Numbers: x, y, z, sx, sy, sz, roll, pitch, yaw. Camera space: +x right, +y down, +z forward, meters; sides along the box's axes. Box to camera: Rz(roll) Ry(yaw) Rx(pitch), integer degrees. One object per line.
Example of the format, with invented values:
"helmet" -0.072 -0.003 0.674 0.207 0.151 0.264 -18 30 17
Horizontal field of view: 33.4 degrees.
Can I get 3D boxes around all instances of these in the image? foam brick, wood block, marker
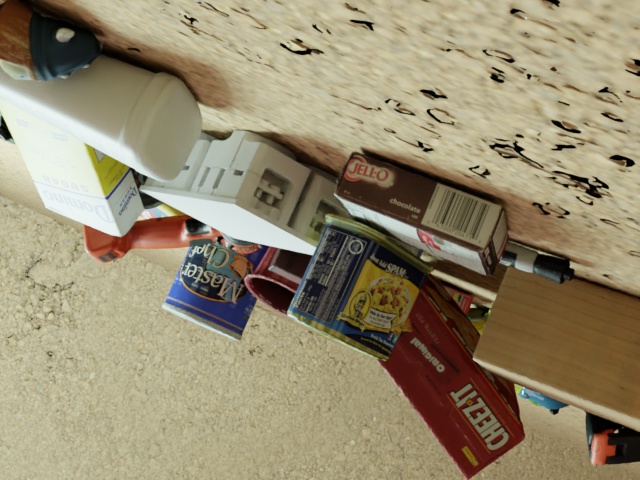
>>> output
"foam brick" -0.006 0.001 0.960 0.053 0.078 0.051 26 173 -4
"wood block" 0.238 0.096 0.836 0.206 0.090 0.090 19 171 26
"marker" 0.133 0.007 0.806 0.121 0.020 0.020 20 171 26

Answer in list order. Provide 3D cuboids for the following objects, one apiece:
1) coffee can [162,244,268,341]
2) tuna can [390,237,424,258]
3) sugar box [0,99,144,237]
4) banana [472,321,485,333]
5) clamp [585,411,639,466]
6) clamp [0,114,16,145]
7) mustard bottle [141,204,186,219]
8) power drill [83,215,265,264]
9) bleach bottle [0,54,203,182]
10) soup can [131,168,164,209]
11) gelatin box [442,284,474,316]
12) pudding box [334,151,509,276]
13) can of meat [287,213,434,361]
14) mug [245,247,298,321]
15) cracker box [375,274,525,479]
"coffee can" -0.115 0.038 1.282 0.103 0.140 0.103 23 172 3
"tuna can" 0.049 -0.008 0.898 0.086 0.034 0.086 23 172 3
"sugar box" -0.218 -0.079 0.931 0.093 0.048 0.176 21 147 20
"banana" 0.223 0.108 1.090 0.198 0.037 0.069 5 -170 43
"clamp" 0.290 0.148 0.937 0.209 0.036 0.165 -11 -161 -37
"clamp" -0.348 -0.134 1.174 0.172 0.039 0.120 24 157 36
"mustard bottle" -0.189 -0.048 1.226 0.191 0.058 0.096 23 167 3
"power drill" -0.146 -0.012 1.105 0.187 0.057 0.184 -2 171 -3
"bleach bottle" -0.215 -0.124 0.791 0.251 0.068 0.102 24 171 13
"soup can" -0.196 -0.072 1.051 0.102 0.068 0.068 16 169 45
"gelatin box" 0.121 0.062 1.165 0.073 0.030 0.089 23 174 -3
"pudding box" 0.073 -0.017 0.749 0.114 0.039 0.090 24 175 17
"can of meat" 0.030 0.039 0.811 0.058 0.084 0.102 19 173 41
"mug" -0.010 0.037 1.123 0.117 0.081 0.093 30 159 -1
"cracker box" 0.113 0.110 0.986 0.164 0.072 0.213 53 -172 2
